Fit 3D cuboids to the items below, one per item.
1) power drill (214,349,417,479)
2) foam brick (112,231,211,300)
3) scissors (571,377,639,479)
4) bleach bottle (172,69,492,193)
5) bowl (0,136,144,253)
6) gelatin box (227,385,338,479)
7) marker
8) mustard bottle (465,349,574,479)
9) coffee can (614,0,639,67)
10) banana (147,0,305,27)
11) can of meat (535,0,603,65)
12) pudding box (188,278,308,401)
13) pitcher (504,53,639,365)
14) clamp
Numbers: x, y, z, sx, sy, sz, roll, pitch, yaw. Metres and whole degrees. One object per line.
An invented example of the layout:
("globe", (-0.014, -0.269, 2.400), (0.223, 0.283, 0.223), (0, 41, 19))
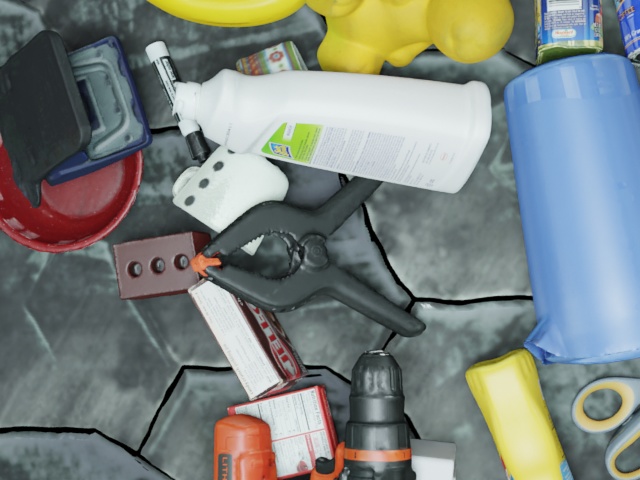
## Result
("power drill", (-0.006, 0.181, 0.857), (0.188, 0.057, 0.184), (-6, 81, 44))
("foam brick", (-0.140, 0.024, 0.969), (0.078, 0.051, 0.053), (-10, 85, 10))
("scissors", (0.291, 0.109, 0.902), (0.096, 0.016, 0.202), (33, 93, 11))
("bleach bottle", (0.006, -0.101, 0.879), (0.250, 0.103, 0.068), (9, 56, -9))
("bowl", (-0.232, -0.067, 0.990), (0.162, 0.055, 0.162), (-1, 87, 11))
("gelatin box", (-0.031, 0.174, 0.952), (0.089, 0.030, 0.073), (-15, 83, 10))
("marker", (-0.131, -0.127, 0.993), (0.020, 0.020, 0.121), (-25, 83, 8))
("mustard bottle", (0.178, 0.188, 0.878), (0.058, 0.096, 0.191), (-21, 83, 7))
("coffee can", (0.289, -0.225, 0.877), (0.103, 0.102, 0.140), (-12, 85, 10))
("banana", (-0.087, -0.230, 0.982), (0.198, 0.037, 0.069), (-1, 82, 11))
("can of meat", (0.206, -0.193, 0.892), (0.057, 0.102, 0.084), (-1, 89, 10))
("pudding box", (-0.061, 0.082, 0.932), (0.039, 0.090, 0.113), (-34, 80, 9))
("pitcher", (0.234, -0.024, 0.872), (0.145, 0.149, 0.243), (-14, 81, 31))
("clamp", (-0.006, 0.001, 0.911), (0.209, 0.036, 0.164), (2, 81, -22))
